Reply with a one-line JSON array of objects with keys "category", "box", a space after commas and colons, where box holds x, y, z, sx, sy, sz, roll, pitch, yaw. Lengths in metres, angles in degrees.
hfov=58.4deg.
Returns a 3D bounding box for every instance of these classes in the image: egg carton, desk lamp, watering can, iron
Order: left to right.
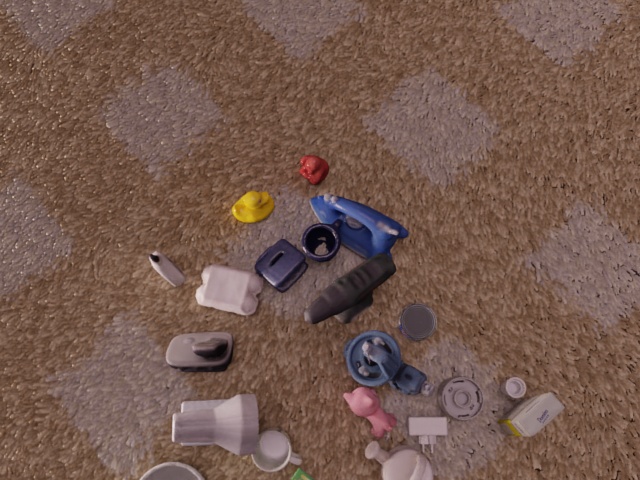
[{"category": "desk lamp", "box": [-0.215, 0.388, 1.197, 0.203, 0.213, 0.118, -4, 74, 1]}, {"category": "egg carton", "box": [-0.212, 0.116, 1.350, 0.150, 0.069, 0.107, 11, 75, 5]}, {"category": "iron", "box": [0.080, -0.053, 1.352, 0.258, 0.141, 0.119, 30, 77, 10]}, {"category": "watering can", "box": [0.172, 0.477, 1.169, 0.172, 0.194, 0.101, 11, 74, 5]}]

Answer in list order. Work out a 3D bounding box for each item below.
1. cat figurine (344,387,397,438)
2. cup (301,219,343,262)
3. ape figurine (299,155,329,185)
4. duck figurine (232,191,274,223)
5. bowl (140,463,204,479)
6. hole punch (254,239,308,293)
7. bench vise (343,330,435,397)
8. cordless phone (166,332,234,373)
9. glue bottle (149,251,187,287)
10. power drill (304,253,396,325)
[{"category": "cat figurine", "box": [0.111, 0.368, 1.242, 0.067, 0.118, 0.127, -42, 77, -9]}, {"category": "cup", "box": [0.013, 0.005, 1.362, 0.091, 0.095, 0.118, 38, 79, 12]}, {"category": "ape figurine", "box": [-0.015, -0.181, 1.418, 0.076, 0.092, 0.078, -9, 74, 0]}, {"category": "duck figurine", "box": [-0.166, -0.090, 1.399, 0.104, 0.086, 0.077, -18, 74, -3]}, {"category": "bowl", "box": [-0.311, 0.560, 1.223, 0.167, 0.075, 0.167, 0, 74, 2]}, {"category": "hole punch", "box": [-0.095, 0.057, 1.352, 0.101, 0.091, 0.109, 41, 79, 12]}, {"category": "bench vise", "box": [0.151, 0.257, 1.219, 0.207, 0.220, 0.121, 10, 74, 5]}, {"category": "cordless phone", "box": [-0.272, 0.240, 1.256, 0.147, 0.185, 0.094, -5, 74, 1]}, {"category": "glue bottle", "box": [-0.361, 0.058, 1.318, 0.037, 0.173, 0.078, -42, 76, -9]}, {"category": "power drill", "box": [0.065, 0.123, 1.267, 0.230, 0.208, 0.075, -38, 76, -8]}]
